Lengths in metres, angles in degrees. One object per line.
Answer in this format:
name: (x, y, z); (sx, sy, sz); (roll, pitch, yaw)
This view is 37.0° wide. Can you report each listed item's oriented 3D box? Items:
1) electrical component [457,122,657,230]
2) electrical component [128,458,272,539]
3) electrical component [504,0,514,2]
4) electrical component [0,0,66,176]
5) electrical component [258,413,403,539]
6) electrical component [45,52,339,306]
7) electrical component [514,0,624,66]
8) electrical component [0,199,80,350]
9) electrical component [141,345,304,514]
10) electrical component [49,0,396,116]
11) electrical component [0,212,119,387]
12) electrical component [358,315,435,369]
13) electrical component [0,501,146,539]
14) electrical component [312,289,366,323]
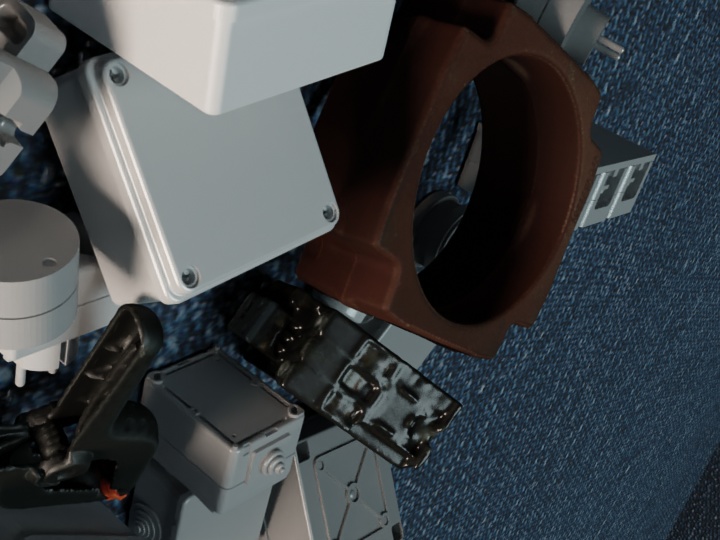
electrical component: (0.157, -0.076, 0.857); (0.150, 0.089, 0.061); (-16, 132, -51)
electrical component: (-0.107, 0.154, 0.718); (0.100, 0.048, 0.099); (-22, 136, -47)
electrical component: (0.080, -0.193, 0.663); (0.066, 0.048, 0.055); (-61, 159, 7)
electrical component: (-0.156, -0.071, 0.398); (0.078, 0.058, 0.057); (-49, 153, 9)
electrical component: (-0.026, 0.166, 0.798); (0.109, 0.056, 0.108); (-14, 94, -53)
electrical component: (-0.076, -0.051, 0.497); (0.109, 0.056, 0.108); (-28, 105, -43)
electrical component: (0.142, -0.160, 0.715); (0.052, 0.074, 0.138); (-60, 174, 0)
electrical component: (-0.175, -0.004, 0.405); (0.138, 0.052, 0.073); (-11, 135, -27)
electrical component: (-0.082, 0.102, 0.652); (0.062, 0.096, 0.061); (-22, 136, -47)
electrical component: (-0.056, -0.122, 0.451); (0.109, 0.109, 0.056); (-28, 143, -42)
electrical component: (-0.151, 0.022, 0.511); (0.066, 0.047, 0.076); (-23, 136, -47)
electrical component: (0.016, 0.045, 0.801); (0.099, 0.048, 0.099); (-52, 152, -10)
electrical component: (-0.190, 0.188, 0.612); (0.108, 0.056, 0.109); (-58, 152, 2)
electrical component: (0.000, 0.000, 0.738); (0.078, 0.040, 0.040); (-58, 152, 0)
